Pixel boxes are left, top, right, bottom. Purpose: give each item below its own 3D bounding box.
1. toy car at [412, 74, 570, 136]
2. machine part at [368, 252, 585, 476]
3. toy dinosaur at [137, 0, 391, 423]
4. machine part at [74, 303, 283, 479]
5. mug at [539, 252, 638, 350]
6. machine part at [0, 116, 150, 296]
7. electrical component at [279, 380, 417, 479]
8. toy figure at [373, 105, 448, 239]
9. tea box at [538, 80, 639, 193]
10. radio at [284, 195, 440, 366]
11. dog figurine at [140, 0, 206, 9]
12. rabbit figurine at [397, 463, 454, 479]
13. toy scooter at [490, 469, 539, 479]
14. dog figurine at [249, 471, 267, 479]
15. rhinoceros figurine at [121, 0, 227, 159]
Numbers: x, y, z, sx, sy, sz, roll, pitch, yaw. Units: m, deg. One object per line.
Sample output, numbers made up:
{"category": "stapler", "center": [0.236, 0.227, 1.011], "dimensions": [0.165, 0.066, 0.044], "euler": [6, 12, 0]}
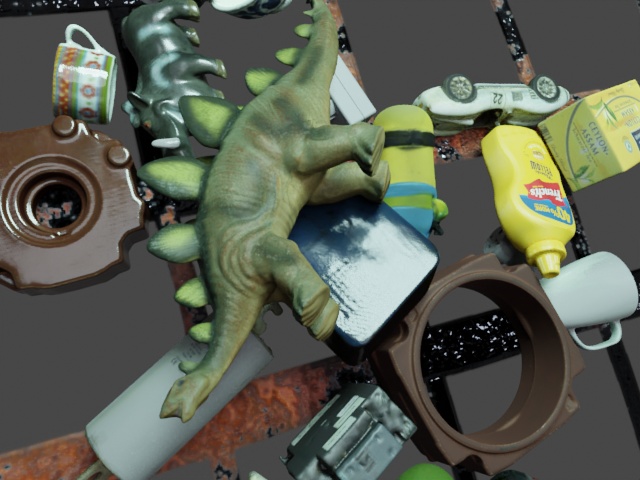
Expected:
{"category": "toy car", "center": [0.210, -0.163, 0.664], "dimensions": [0.202, 0.073, 0.056], "euler": [-4, 77, -15]}
{"category": "machine part", "center": [0.170, 0.130, 0.589], "dimensions": [0.201, 0.087, 0.201], "euler": [-27, 86, -19]}
{"category": "toy dinosaur", "center": [-0.040, -0.072, 0.480], "dimensions": [0.199, 0.105, 0.471], "euler": [15, 60, 13]}
{"category": "machine part", "center": [-0.129, 0.142, 0.509], "dimensions": [0.243, 0.079, 0.079], "euler": [-42, 91, -13]}
{"category": "mug", "center": [0.308, 0.079, 0.644], "dimensions": [0.107, 0.081, 0.109], "euler": [-14, 91, -6]}
{"category": "machine part", "center": [-0.258, -0.032, 0.528], "dimensions": [0.179, 0.056, 0.179], "euler": [2, 80, -13]}
{"category": "electrical component", "center": [0.025, 0.196, 0.513], "dimensions": [0.058, 0.134, 0.115], "euler": [45, 74, -2]}
{"category": "toy figure", "center": [0.097, -0.062, 0.607], "dimensions": [0.082, 0.089, 0.180], "euler": [6, 75, -19]}
{"category": "tea box", "center": [0.356, -0.133, 0.670], "dimensions": [0.169, 0.068, 0.098], "euler": [-26, 87, -40]}
{"category": "radio", "center": [-0.001, -0.002, 0.541], "dimensions": [0.131, 0.073, 0.230], "euler": [-41, 71, -18]}
{"category": "dog figurine", "center": [-0.161, -0.382, 0.599], "dimensions": [0.191, 0.108, 0.219], "euler": [31, 71, -6]}
{"category": "rabbit figurine", "center": [0.081, 0.273, 0.454], "dimensions": [0.121, 0.158, 0.170], "euler": [-6, 53, 17]}
{"category": "toy scooter", "center": [0.179, 0.323, 0.550], "dimensions": [0.135, 0.075, 0.184], "euler": [37, 95, -32]}
{"category": "dog figurine", "center": [-0.059, 0.315, 0.453], "dimensions": [0.121, 0.172, 0.190], "euler": [32, 66, 5]}
{"category": "rhinoceros figurine", "center": [-0.157, -0.162, 0.571], "dimensions": [0.112, 0.073, 0.190], "euler": [-14, 83, -18]}
